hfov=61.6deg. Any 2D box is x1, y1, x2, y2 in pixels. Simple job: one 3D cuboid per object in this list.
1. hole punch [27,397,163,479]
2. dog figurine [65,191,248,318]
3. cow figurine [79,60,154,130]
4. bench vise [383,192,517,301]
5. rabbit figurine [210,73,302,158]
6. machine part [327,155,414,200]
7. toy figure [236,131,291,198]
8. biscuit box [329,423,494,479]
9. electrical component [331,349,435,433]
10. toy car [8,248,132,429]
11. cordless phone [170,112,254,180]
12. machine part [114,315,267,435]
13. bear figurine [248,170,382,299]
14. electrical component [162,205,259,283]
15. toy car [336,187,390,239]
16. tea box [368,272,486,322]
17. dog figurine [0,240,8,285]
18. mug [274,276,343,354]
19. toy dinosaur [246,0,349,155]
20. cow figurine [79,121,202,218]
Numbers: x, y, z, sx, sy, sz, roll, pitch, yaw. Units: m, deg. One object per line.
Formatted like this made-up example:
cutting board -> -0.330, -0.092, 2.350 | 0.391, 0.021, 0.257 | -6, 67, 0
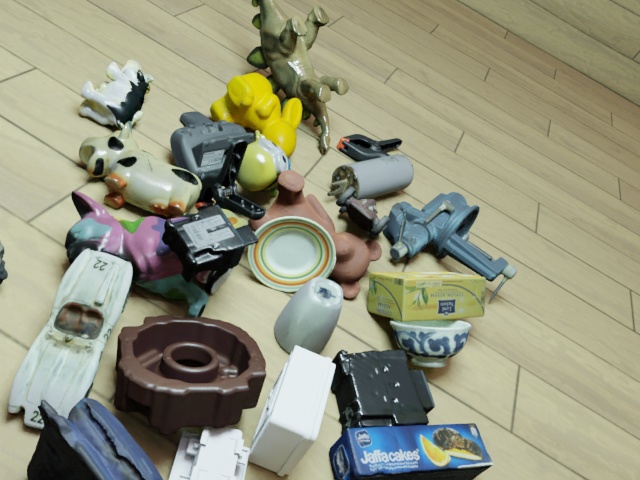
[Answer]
hole punch -> -0.208, 0.217, 0.523 | 0.142, 0.115, 0.092 | 45, 35, 17
dog figurine -> -0.230, -0.002, 0.736 | 0.219, 0.108, 0.191 | 26, 41, 1
cow figurine -> -0.346, -0.262, 0.961 | 0.098, 0.068, 0.167 | 30, 44, -8
bench vise -> 0.244, 0.004, 0.988 | 0.241, 0.128, 0.223 | 38, 40, 21
rabbit figurine -> -0.107, -0.229, 1.053 | 0.173, 0.122, 0.162 | 53, 35, 6
machine part -> 0.107, -0.123, 1.070 | 0.243, 0.079, 0.079 | -17, 59, -39
toy figure -> -0.094, -0.116, 0.902 | 0.082, 0.089, 0.180 | 33, -1, -3
biscuit box -> 0.116, 0.275, 0.681 | 0.202, 0.062, 0.059 | 7, 45, -25
electrical component -> 0.087, 0.210, 0.735 | 0.134, 0.058, 0.115 | 5, 48, -25
toy car -> -0.274, 0.107, 0.602 | 0.073, 0.056, 0.202 | 20, 63, -11
cordless phone -> -0.218, -0.185, 0.963 | 0.146, 0.088, 0.184 | -21, 50, -41
machine part -> -0.150, 0.148, 0.620 | 0.179, 0.056, 0.179 | 12, 18, -4
bear figurine -> -0.001, -0.002, 0.854 | 0.196, 0.132, 0.120 | 34, 79, 12
electrical component -> -0.127, -0.001, 0.670 | 0.119, 0.047, 0.075 | -17, 61, -34
toy car -> 0.076, -0.047, 0.918 | 0.089, 0.053, 0.202 | 43, 0, 6
tea box -> 0.173, 0.088, 0.867 | 0.169, 0.098, 0.068 | 0, 92, -27
dog figurine -> -0.396, 0.038, 0.555 | 0.121, 0.172, 0.191 | 22, 47, -25
mug -> -0.006, 0.096, 0.760 | 0.081, 0.107, 0.109 | 27, 43, -6
toy dinosaur -> -0.072, -0.401, 1.131 | 0.105, 0.199, 0.471 | -19, 92, -41
cow figurine -> -0.277, -0.105, 0.829 | 0.195, 0.085, 0.127 | 24, 47, -2
